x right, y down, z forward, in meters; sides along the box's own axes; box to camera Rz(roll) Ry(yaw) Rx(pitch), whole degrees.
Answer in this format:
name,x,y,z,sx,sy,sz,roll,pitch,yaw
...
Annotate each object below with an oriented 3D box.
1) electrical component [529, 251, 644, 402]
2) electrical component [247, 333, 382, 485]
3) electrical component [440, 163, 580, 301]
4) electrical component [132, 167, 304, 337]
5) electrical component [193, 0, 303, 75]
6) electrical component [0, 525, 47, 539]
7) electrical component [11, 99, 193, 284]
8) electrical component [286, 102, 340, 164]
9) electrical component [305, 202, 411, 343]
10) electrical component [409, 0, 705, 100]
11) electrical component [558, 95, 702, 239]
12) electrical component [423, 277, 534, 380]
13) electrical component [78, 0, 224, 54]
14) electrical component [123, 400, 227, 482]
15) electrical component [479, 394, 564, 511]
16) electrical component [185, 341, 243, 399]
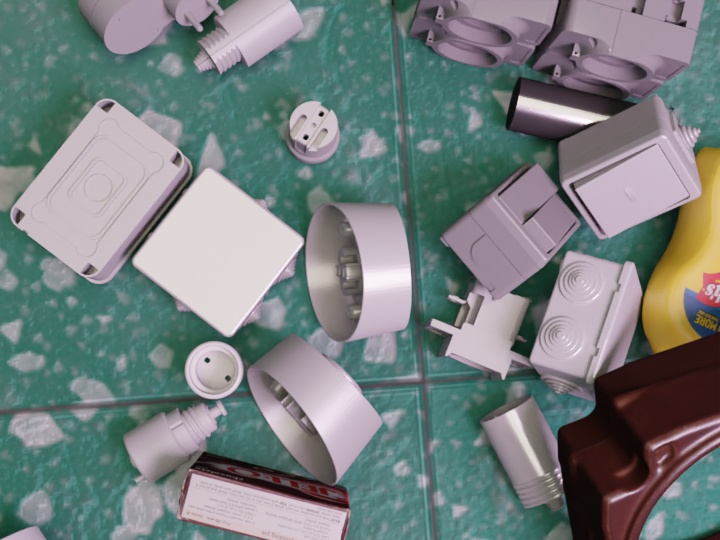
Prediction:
name,x,y,z,sx,sy,sz,roll,pitch,yaw
electrical component,0.160,0.042,0.757,0.048,0.099,0.099,16,77,24
electrical component,-0.034,0.094,0.746,0.099,0.099,0.064,45,78,1
electrical component,0.113,-0.033,0.766,0.061,0.096,0.061,50,126,1
electrical component,-0.100,-0.011,0.772,0.100,0.048,0.099,38,85,0
electrical component,-0.087,-0.172,0.788,0.081,0.043,0.043,-36,88,-5
electrical component,-0.254,0.212,0.720,0.108,0.108,0.060,-29,82,-5
electrical component,-0.182,-0.055,0.767,0.078,0.057,0.113,37,85,0
electrical component,-0.034,-0.101,0.784,0.040,0.046,0.040,0,86,-4
electrical component,0.000,0.000,0.755,0.064,0.099,0.099,-5,86,-10
electrical component,0.135,-0.178,0.770,0.186,0.105,0.060,15,85,-2
electrical component,0.196,-0.072,0.759,0.096,0.061,0.061,-26,122,26
electrical component,0.091,0.043,0.783,0.081,0.042,0.063,23,83,-2
electrical component,-0.127,-0.201,0.773,0.138,0.052,0.073,-38,70,-5
electrical component,-0.131,0.118,0.765,0.078,0.040,0.040,-31,88,-5
electrical component,0.124,0.136,0.777,0.043,0.043,0.081,-28,88,-5
electrical component,-0.103,0.071,0.767,0.040,0.046,0.040,0,86,-3
